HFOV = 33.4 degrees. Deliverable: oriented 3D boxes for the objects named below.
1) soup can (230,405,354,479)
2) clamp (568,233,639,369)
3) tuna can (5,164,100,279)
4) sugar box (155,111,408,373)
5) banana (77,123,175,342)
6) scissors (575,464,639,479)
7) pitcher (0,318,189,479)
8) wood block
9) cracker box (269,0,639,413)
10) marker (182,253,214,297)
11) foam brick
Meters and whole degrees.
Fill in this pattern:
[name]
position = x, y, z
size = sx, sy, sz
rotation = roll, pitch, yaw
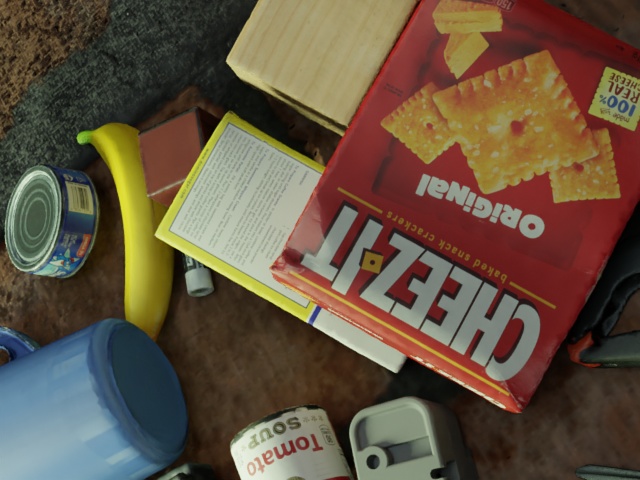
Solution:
[soup can]
position = -0.008, 0.163, 0.663
size = 0.069, 0.068, 0.102
rotation = -32, 63, 17
[clamp]
position = 0.209, 0.007, 0.607
size = 0.172, 0.039, 0.120
rotation = -33, 51, 19
[tuna can]
position = -0.207, -0.015, 0.822
size = 0.086, 0.033, 0.086
rotation = -11, 75, 44
[sugar box]
position = -0.005, 0.001, 0.678
size = 0.176, 0.048, 0.093
rotation = 30, 92, 1
[banana]
position = -0.137, -0.017, 0.801
size = 0.070, 0.037, 0.198
rotation = -45, 53, 43
[scissors]
position = 0.246, 0.125, 0.568
size = 0.202, 0.016, 0.096
rotation = 23, 86, 31
[pitcher]
position = -0.221, 0.141, 0.751
size = 0.243, 0.145, 0.149
rotation = -27, 106, 15
[wood block]
position = 0.030, -0.181, 0.705
size = 0.090, 0.091, 0.206
rotation = 29, 92, 3
[cracker box]
position = 0.092, -0.033, 0.617
size = 0.164, 0.072, 0.213
rotation = 29, 85, 5
[marker]
position = -0.097, -0.017, 0.786
size = 0.020, 0.020, 0.121
rotation = -21, 68, 22
[foam brick]
position = -0.082, -0.052, 0.754
size = 0.051, 0.078, 0.053
rotation = -22, 66, 22
